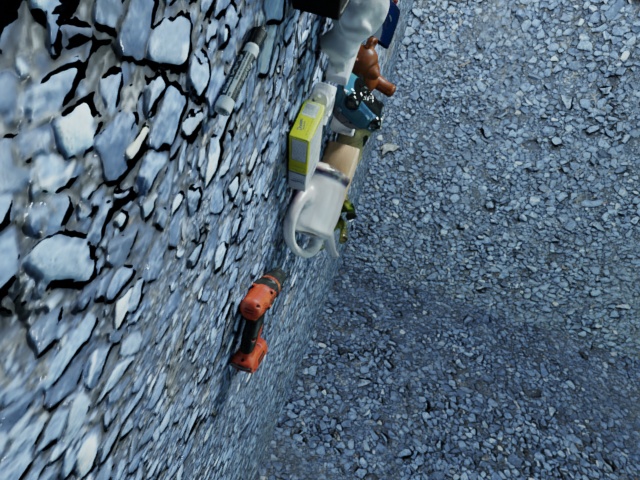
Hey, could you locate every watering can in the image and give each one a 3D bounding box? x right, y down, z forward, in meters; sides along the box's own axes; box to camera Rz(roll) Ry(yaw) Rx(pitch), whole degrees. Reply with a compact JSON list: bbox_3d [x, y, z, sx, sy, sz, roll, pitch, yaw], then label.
[{"bbox_3d":[0.004,-0.062,1.234,0.345,0.104,0.225,23,84,-69],"label":"watering can"}]

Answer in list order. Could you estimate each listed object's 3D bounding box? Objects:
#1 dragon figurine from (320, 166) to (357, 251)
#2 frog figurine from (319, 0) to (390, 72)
[{"bbox_3d":[0.050,-0.131,1.754,0.245,0.122,0.408,-126,-126,-76],"label":"dragon figurine"},{"bbox_3d":[0.061,-0.380,0.922,0.140,0.123,0.156,-104,-165,-65],"label":"frog figurine"}]
